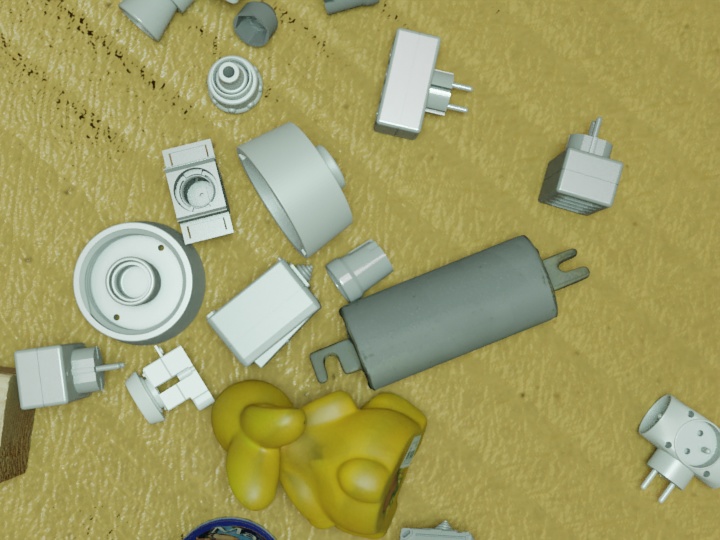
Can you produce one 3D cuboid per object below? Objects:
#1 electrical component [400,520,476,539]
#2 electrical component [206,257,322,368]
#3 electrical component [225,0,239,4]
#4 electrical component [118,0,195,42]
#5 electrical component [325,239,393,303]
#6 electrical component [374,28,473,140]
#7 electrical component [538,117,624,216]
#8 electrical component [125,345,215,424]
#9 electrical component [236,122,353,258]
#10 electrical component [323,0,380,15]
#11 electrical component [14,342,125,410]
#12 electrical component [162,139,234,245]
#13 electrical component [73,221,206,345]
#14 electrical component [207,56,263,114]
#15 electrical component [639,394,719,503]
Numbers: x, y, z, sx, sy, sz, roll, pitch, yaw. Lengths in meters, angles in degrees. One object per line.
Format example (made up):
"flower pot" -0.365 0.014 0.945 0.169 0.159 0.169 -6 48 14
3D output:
"electrical component" 0.066 0.255 0.883 0.062 0.061 0.096 -2 55 24
"electrical component" -0.072 0.034 0.902 0.096 0.061 0.061 -39 89 -2
"electrical component" -0.120 -0.283 0.900 0.100 0.048 0.099 27 52 0
"electrical component" -0.172 -0.230 0.919 0.045 0.045 0.055 41 87 1
"electrical component" 0.000 0.000 0.916 0.046 0.040 0.040 -34 89 -7
"electrical component" 0.058 -0.154 0.919 0.076 0.047 0.083 13 88 -2
"electrical component" 0.189 -0.091 0.901 0.047 0.083 0.075 16 88 0
"electrical component" -0.163 0.097 0.907 0.055 0.048 0.066 -32 88 -10
"electrical component" -0.048 -0.071 0.887 0.060 0.108 0.108 -33 89 -8
"electrical component" -0.010 -0.243 0.926 0.046 0.040 0.040 -17 88 4
"electrical component" -0.233 0.084 0.886 0.076 0.083 0.047 -8 88 -1
"electrical component" -0.135 -0.064 0.904 0.042 0.064 0.081 -14 88 -3
"electrical component" -0.187 0.010 0.901 0.108 0.060 0.108 0 88 -1
"electrical component" -0.108 -0.160 0.909 0.048 0.062 0.048 0 88 -1
"electrical component" 0.270 0.160 0.912 0.077 0.044 0.079 37 87 0
